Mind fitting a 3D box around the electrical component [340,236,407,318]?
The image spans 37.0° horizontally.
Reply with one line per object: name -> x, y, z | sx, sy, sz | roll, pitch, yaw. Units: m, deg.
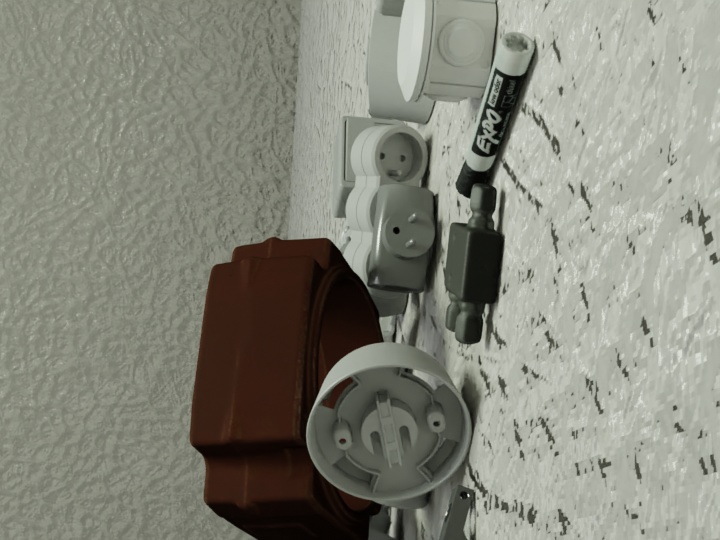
electrical component -> 0.000, 0.000, 0.939 | 0.043, 0.077, 0.079 | 102, 170, -46

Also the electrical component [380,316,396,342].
electrical component -> 0.002, 0.051, 0.991 | 0.059, 0.054, 0.095 | 107, 166, -61

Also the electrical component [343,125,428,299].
electrical component -> 0.012, -0.049, 0.881 | 0.074, 0.052, 0.138 | 11, 97, 63

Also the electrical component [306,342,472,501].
electrical component -> 0.018, 0.094, 0.660 | 0.064, 0.099, 0.099 | -90, 6, -75

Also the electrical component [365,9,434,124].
electrical component -> 0.038, -0.171, 0.887 | 0.099, 0.064, 0.099 | 4, -90, -83

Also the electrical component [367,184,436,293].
electrical component -> 0.034, -0.025, 0.802 | 0.079, 0.044, 0.077 | 142, 135, -80

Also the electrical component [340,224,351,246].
electrical component -> 0.010, -0.023, 1.016 | 0.062, 0.048, 0.048 | -133, 47, -72

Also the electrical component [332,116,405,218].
electrical component -> 0.009, -0.089, 0.982 | 0.061, 0.062, 0.096 | 106, 166, -60

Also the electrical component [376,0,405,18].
electrical component -> 0.044, -0.220, 0.773 | 0.061, 0.062, 0.096 | 103, 169, -51

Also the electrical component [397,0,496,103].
electrical component -> 0.054, -0.147, 0.691 | 0.080, 0.051, 0.080 | -176, 90, -83

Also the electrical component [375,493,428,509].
electrical component -> 0.031, 0.131, 0.760 | 0.044, 0.044, 0.065 | -147, 66, -82

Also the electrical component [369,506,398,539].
electrical component -> 0.002, 0.213, 0.869 | 0.047, 0.066, 0.076 | 105, -169, -59
